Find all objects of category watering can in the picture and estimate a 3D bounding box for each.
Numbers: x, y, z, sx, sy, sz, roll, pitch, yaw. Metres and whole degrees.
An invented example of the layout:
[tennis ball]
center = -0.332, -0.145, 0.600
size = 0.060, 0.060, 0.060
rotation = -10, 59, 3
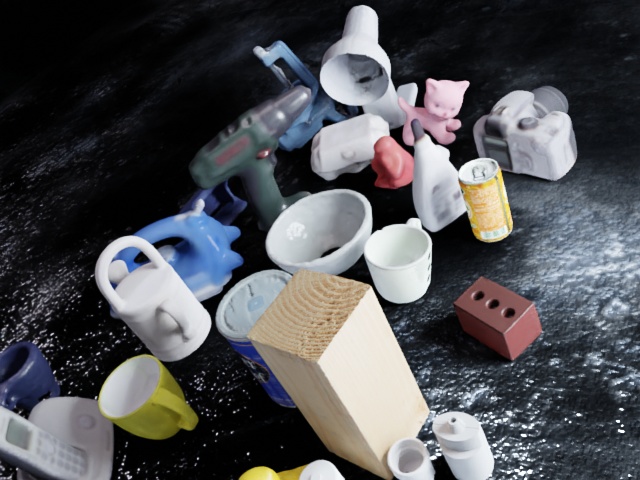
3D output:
[watering can]
center = -0.252, 0.077, 0.822
size = 0.172, 0.194, 0.101
rotation = -3, 43, 29

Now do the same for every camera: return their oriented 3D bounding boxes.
[camera]
center = 0.320, -0.176, 0.854
size = 0.137, 0.101, 0.142
rotation = -42, 39, -19

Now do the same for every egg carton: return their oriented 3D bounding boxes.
[egg carton]
center = 0.055, -0.167, 1.031
size = 0.150, 0.070, 0.107
rotation = -16, 38, 15

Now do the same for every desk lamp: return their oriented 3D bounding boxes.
[desk lamp]
center = 0.091, -0.303, 1.052
size = 0.117, 0.214, 0.203
rotation = -7, 41, 24

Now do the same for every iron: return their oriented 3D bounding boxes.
[iron]
center = -0.259, 0.033, 0.923
size = 0.258, 0.142, 0.118
rotation = -24, 37, 4

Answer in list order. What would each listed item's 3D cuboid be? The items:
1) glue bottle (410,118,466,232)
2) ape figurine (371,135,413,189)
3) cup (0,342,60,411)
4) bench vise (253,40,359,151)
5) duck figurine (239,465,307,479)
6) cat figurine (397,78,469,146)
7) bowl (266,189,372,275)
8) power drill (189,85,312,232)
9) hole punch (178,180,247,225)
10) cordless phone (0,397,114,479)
[glue bottle]
center = 0.156, -0.096, 0.798
size = 0.078, 0.173, 0.037
rotation = -35, 37, -10
[ape figurine]
center = 0.113, -0.130, 0.932
size = 0.076, 0.092, 0.077
rotation = -21, 37, 8
[cup]
center = -0.433, 0.221, 0.844
size = 0.091, 0.095, 0.117
rotation = -24, 37, 4
[bench vise]
center = -0.032, -0.310, 1.129
size = 0.208, 0.220, 0.121
rotation = -42, 39, -19
[duck figurine]
center = -0.047, 0.258, 0.573
size = 0.104, 0.086, 0.077
rotation = -34, 37, -10
[cat figurine]
center = 0.193, -0.229, 0.980
size = 0.127, 0.118, 0.067
rotation = 3, 46, 33
[bowl]
center = 0.008, 0.003, 0.853
size = 0.167, 0.075, 0.167
rotation = -17, 38, 14
[power drill]
center = -0.085, -0.121, 0.945
size = 0.229, 0.209, 0.075
rotation = -26, 37, 1
[hole punch]
center = -0.210, -0.069, 1.057
size = 0.100, 0.091, 0.109
rotation = 10, 50, 39
[cordless phone]
center = -0.338, 0.231, 0.699
size = 0.094, 0.185, 0.147
rotation = -28, 37, -2
